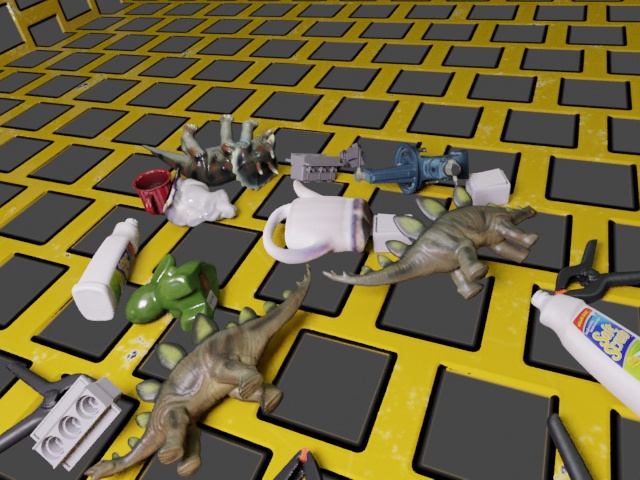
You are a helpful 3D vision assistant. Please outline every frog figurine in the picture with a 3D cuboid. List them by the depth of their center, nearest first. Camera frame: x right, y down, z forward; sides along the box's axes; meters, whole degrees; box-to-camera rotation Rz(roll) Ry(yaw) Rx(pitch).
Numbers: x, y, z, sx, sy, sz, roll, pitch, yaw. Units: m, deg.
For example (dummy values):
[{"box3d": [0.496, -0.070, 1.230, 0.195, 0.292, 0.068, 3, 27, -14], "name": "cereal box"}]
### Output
[{"box3d": [-0.278, -0.081, 1.208, 0.159, 0.121, 0.140, 21, 25, -21], "name": "frog figurine"}]

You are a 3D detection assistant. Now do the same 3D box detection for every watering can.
[{"box3d": [0.003, -0.056, 1.109, 0.224, 0.102, 0.355, 0, 32, 10], "name": "watering can"}]
